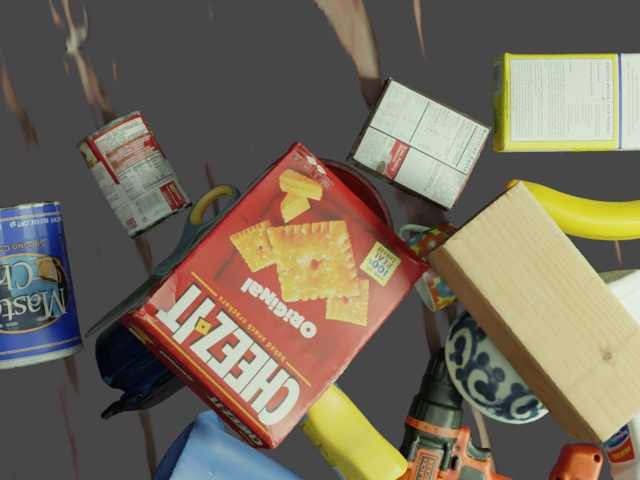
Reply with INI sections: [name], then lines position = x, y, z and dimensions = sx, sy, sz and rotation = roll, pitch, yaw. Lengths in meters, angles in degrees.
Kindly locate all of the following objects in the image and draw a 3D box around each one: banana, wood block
[banana]
position = 0.278, -0.033, 1.032
dimensions = 0.197, 0.037, 0.069
rotation = -6, 73, -4
[wood block]
position = 0.192, 0.062, 0.907
dimensions = 0.090, 0.090, 0.206
rotation = -38, 87, -7

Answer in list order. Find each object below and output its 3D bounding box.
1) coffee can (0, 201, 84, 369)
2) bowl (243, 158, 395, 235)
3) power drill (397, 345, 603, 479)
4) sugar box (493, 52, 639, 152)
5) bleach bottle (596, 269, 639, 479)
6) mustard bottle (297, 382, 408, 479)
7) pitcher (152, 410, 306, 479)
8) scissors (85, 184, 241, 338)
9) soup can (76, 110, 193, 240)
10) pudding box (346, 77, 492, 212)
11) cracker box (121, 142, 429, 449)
[coffee can]
position = -0.278, 0.040, 0.974
dimensions = 0.103, 0.103, 0.140
rotation = -9, 92, -2
[bowl]
position = -0.007, 0.001, 1.009
dimensions = 0.162, 0.055, 0.162
rotation = 0, 91, -3
[power drill]
position = 0.169, 0.209, 1.024
dimensions = 0.187, 0.057, 0.184
rotation = 16, 93, -1
[sugar box]
position = 0.256, -0.131, 1.022
dimensions = 0.176, 0.048, 0.093
rotation = 0, 92, -6
[bleach bottle]
position = 0.294, 0.156, 1.003
dimensions = 0.068, 0.103, 0.251
rotation = -20, 92, -21
[mustard bottle]
position = -0.002, 0.154, 0.991
dimensions = 0.058, 0.096, 0.192
rotation = -39, 82, -13
[pitcher]
position = -0.049, 0.280, 0.978
dimensions = 0.242, 0.145, 0.149
rotation = 29, 101, -6
[scissors]
position = -0.140, 0.012, 1.002
dimensions = 0.202, 0.096, 0.016
rotation = -28, 133, 10
[soup can]
position = -0.172, -0.060, 0.993
dimensions = 0.068, 0.068, 0.102
rotation = -30, 94, -1
[pudding box]
position = 0.094, -0.091, 1.019
dimensions = 0.113, 0.039, 0.090
rotation = 27, 89, -5
[cracker box]
position = -0.035, 0.046, 0.915
dimensions = 0.164, 0.072, 0.213
rotation = 44, 70, -6
